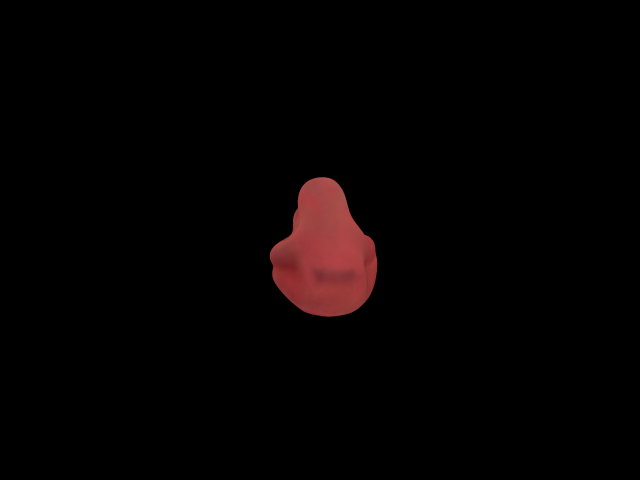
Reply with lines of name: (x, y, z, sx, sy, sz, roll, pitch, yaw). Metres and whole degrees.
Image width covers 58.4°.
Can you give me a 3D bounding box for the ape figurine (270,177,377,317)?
ape figurine: (0.004, 0.001, 0.400, 0.078, 0.092, 0.076, -1, 15, -3)
